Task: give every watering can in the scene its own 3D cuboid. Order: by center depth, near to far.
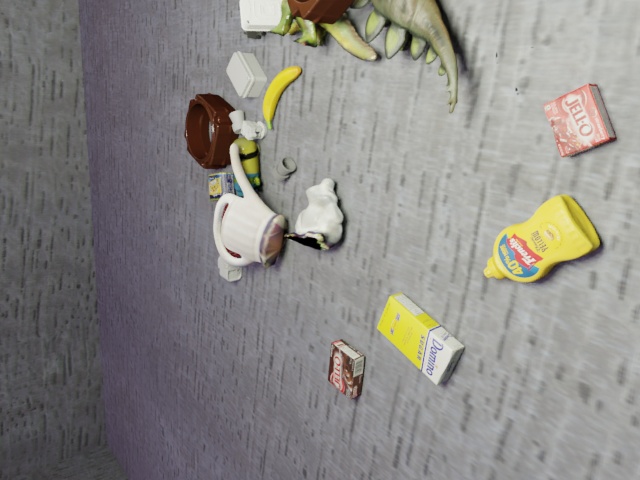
[{"bbox_3d":[-0.189,-0.068,1.385,0.225,0.105,0.341,23,116,21],"label":"watering can"}]

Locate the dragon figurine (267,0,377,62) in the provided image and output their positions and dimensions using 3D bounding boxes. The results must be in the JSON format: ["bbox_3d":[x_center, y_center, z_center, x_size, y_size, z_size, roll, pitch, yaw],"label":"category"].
[{"bbox_3d":[0.000,-0.548,1.129,0.414,0.123,0.239,29,111,32],"label":"dragon figurine"}]

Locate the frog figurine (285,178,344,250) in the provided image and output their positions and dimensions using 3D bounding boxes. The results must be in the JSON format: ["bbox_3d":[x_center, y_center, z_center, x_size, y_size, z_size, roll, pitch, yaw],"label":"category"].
[{"bbox_3d":[0.004,-0.062,1.223,0.136,0.122,0.162,-17,48,59],"label":"frog figurine"}]
